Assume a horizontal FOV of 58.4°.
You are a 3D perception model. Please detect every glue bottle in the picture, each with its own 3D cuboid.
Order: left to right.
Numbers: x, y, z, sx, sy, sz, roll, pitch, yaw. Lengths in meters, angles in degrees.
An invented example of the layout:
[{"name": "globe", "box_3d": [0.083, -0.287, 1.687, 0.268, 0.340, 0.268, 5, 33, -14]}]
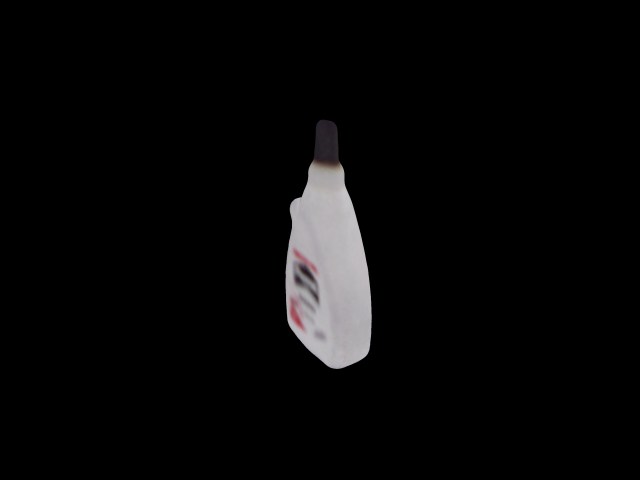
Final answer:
[{"name": "glue bottle", "box_3d": [0.004, 0.001, 0.400, 0.037, 0.173, 0.077, -18, 32, -31]}]
